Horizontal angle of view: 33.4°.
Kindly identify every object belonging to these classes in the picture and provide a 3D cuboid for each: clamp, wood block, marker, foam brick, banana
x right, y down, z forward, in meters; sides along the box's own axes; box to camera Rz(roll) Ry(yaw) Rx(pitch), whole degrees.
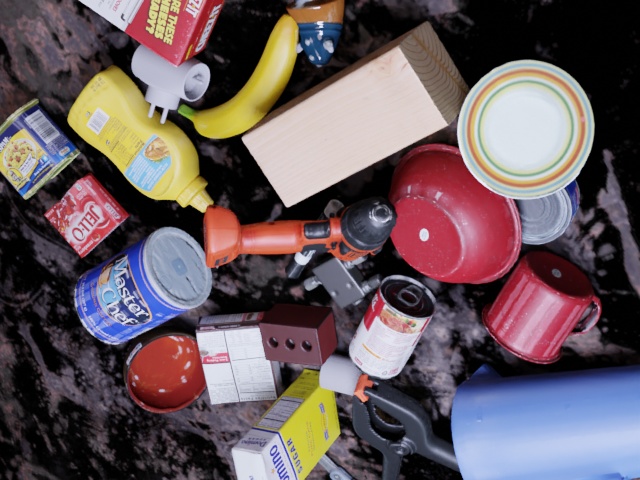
[{"bbox_3d":[0.094,0.239,1.258,0.165,0.036,0.210,-25,119,35],"label":"clamp"},{"bbox_3d":[0.035,-0.125,1.077,0.206,0.090,0.091,-26,103,34],"label":"wood block"},{"bbox_3d":[-0.008,0.001,1.212,0.020,0.020,0.121,37,127,4],"label":"marker"},{"bbox_3d":[-0.025,0.111,1.260,0.078,0.051,0.053,3,117,25],"label":"foam brick"},{"bbox_3d":[-0.079,-0.162,1.147,0.198,0.037,0.069,-33,99,36],"label":"banana"}]

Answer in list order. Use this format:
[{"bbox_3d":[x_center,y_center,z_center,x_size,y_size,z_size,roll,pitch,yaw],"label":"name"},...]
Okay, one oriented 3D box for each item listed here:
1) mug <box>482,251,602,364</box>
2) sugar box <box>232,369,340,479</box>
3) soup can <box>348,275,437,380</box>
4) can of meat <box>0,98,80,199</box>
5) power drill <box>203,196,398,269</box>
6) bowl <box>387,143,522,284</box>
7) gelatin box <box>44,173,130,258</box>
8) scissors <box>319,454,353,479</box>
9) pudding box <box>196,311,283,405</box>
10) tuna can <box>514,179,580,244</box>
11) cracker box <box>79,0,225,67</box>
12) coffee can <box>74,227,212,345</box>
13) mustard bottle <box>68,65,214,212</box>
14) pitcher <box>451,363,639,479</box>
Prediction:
[{"bbox_3d":[0.236,0.068,1.092,0.117,0.093,0.082,15,122,-18],"label":"mug"},{"bbox_3d":[-0.036,0.237,1.256,0.048,0.176,0.093,3,117,26],"label":"sugar box"},{"bbox_3d":[0.080,0.098,1.191,0.068,0.068,0.102,31,126,9],"label":"soup can"},{"bbox_3d":[-0.354,-0.110,1.302,0.102,0.057,0.084,-34,100,37],"label":"can of meat"},{"bbox_3d":[-0.023,-0.008,1.086,0.187,0.184,0.057,-1,80,-9],"label":"power drill"},{"bbox_3d":[0.123,-0.015,1.089,0.162,0.055,0.162,25,132,31],"label":"bowl"},{"bbox_3d":[-0.291,-0.031,1.329,0.089,0.030,0.073,-37,97,36],"label":"gelatin box"},{"bbox_3d":[0.022,0.318,1.372,0.202,0.016,0.096,33,126,7],"label":"scissors"},{"bbox_3d":[-0.099,0.146,1.312,0.090,0.039,0.113,-5,117,8],"label":"pudding box"},{"bbox_3d":[0.214,-0.039,1.069,0.086,0.033,0.086,12,121,21],"label":"tuna can"},{"bbox_3d":[-0.191,-0.309,1.102,0.214,0.072,0.164,34,127,5],"label":"cracker box"},{"bbox_3d":[-0.215,0.057,1.294,0.141,0.102,0.103,-27,102,35],"label":"coffee can"},{"bbox_3d":[-0.196,-0.104,1.224,0.191,0.058,0.096,44,128,-1],"label":"mustard bottle"},{"bbox_3d":[0.270,0.207,1.113,0.243,0.144,0.149,-13,107,28],"label":"pitcher"}]
